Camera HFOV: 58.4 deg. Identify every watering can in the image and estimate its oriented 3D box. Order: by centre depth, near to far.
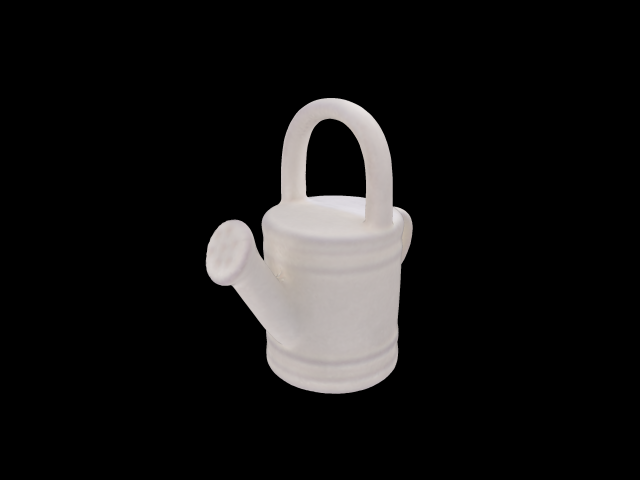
[{"bbox_3d":[0.005,0.002,0.399,0.100,0.194,0.173,9,22,23],"label":"watering can"}]
